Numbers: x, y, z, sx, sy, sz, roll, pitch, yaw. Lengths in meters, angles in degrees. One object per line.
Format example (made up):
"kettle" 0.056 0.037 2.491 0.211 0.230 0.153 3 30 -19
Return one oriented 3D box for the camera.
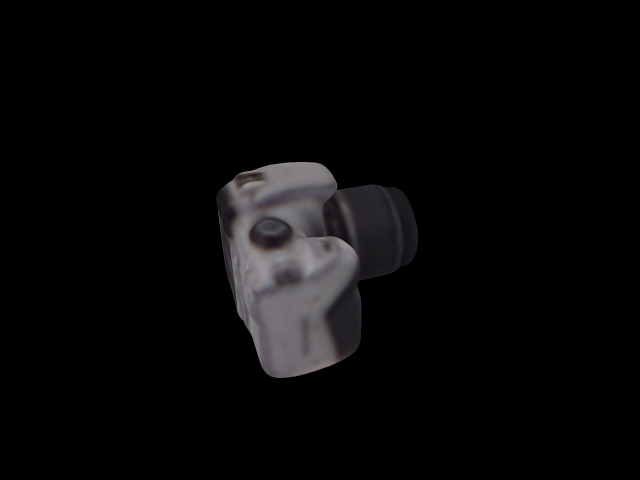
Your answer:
"camera" 0.004 0.001 0.400 0.137 0.101 0.143 -11 35 -15
